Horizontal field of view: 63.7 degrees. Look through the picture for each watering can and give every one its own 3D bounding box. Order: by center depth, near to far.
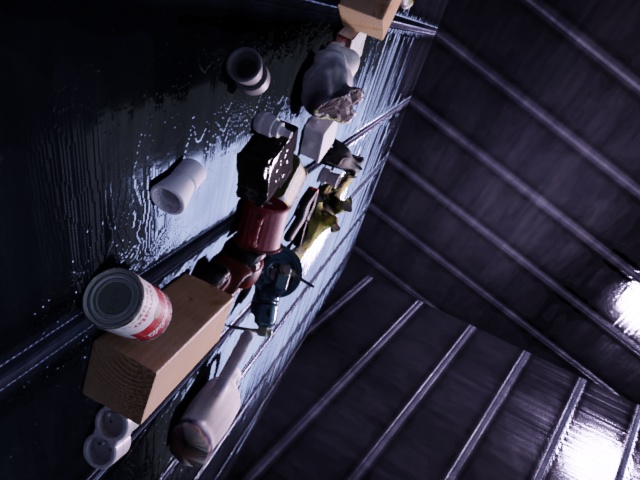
[{"bbox_3d":[-0.241,0.370,1.171,0.229,0.104,0.340,-54,167,-52],"label":"watering can"}]

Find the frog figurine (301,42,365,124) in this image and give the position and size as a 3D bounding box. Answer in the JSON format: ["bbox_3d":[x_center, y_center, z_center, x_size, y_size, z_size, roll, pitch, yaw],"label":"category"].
[{"bbox_3d":[0.018,-0.307,0.954,0.135,0.122,0.162,64,15,-68],"label":"frog figurine"}]

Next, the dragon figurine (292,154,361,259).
[{"bbox_3d":[0.005,-0.079,1.566,0.238,0.122,0.419,-48,-174,49],"label":"dragon figurine"}]
